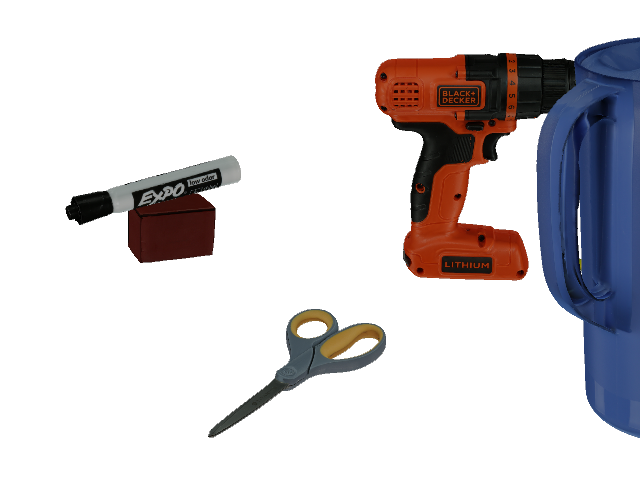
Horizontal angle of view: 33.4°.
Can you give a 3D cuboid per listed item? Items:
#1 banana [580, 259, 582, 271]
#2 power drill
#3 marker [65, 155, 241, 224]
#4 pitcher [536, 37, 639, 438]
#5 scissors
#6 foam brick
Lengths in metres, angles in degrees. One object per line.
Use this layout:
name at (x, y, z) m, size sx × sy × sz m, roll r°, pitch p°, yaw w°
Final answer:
banana at (0.278, 0.066, 1.017) m, size 0.070 × 0.037 × 0.197 m, roll -29°, pitch 23°, yaw 19°
power drill at (0.137, -0.061, 0.872) m, size 0.184 × 0.188 × 0.057 m, roll 2°, pitch 24°, yaw 7°
marker at (-0.110, -0.034, 0.708) m, size 0.120 × 0.020 × 0.020 m, roll -17°, pitch 8°, yaw -26°
pitcher at (0.213, 0.001, 0.658) m, size 0.149 × 0.243 × 0.144 m, roll 3°, pitch 22°, yaw 16°
scissors at (-0.034, 0.104, 0.900) m, size 0.201 × 0.016 × 0.096 m, roll -19°, pitch 35°, yaw -33°
foam brick at (-0.150, -0.014, 1.073) m, size 0.078 × 0.051 × 0.053 m, roll -6°, pitch 22°, yaw -23°
